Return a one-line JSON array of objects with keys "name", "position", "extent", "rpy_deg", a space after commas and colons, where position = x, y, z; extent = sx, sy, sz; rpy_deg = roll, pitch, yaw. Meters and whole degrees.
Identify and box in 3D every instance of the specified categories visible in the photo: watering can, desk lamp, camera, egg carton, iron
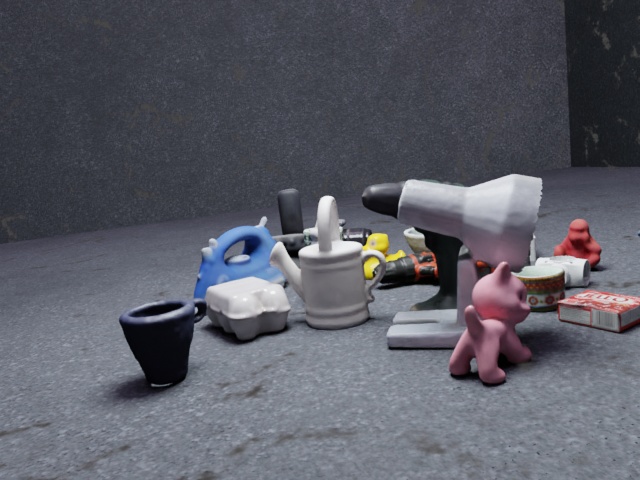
[{"name": "watering can", "position": [0.010, 0.031, 0.878], "extent": [0.173, 0.194, 0.101], "rpy_deg": [-8, 9, -8]}, {"name": "desk lamp", "position": [0.182, 0.024, 0.736], "extent": [0.202, 0.213, 0.118], "rpy_deg": [-4, 9, 16]}, {"name": "camera", "position": [0.051, 0.002, 1.330], "extent": [0.136, 0.101, 0.143], "rpy_deg": [-5, 9, 10]}, {"name": "egg carton", "position": [-0.115, 0.105, 0.901], "extent": [0.107, 0.069, 0.149], "rpy_deg": [-12, 11, -32]}, {"name": "iron", "position": [-0.162, 0.043, 1.095], "extent": [0.118, 0.141, 0.259], "rpy_deg": [-1, 10, 30]}]

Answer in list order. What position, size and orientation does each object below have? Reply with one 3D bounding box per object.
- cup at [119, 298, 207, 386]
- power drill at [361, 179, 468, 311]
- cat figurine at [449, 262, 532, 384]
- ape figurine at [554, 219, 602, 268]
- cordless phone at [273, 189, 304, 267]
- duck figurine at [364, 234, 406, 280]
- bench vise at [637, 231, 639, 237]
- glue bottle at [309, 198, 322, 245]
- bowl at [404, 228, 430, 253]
[{"name": "cup", "position": [-0.189, 0.127, 0.726], "extent": [0.091, 0.095, 0.118], "rpy_deg": [1, 12, 41]}, {"name": "power drill", "position": [0.173, 0.010, 0.846], "extent": [0.230, 0.208, 0.075], "rpy_deg": [-10, 10, -23]}, {"name": "cat figurine", "position": [0.196, 0.084, 0.652], "extent": [0.067, 0.118, 0.128], "rpy_deg": [2, 12, 42]}, {"name": "ape figurine", "position": [0.462, 0.009, 1.026], "extent": [0.077, 0.092, 0.076], "rpy_deg": [2, 13, 44]}, {"name": "cordless phone", "position": [-0.100, -0.020, 1.306], "extent": [0.147, 0.185, 0.094], "rpy_deg": [-8, 9, -8]}, {"name": "duck figurine", "position": [0.124, 0.029, 1.159], "extent": [0.105, 0.086, 0.077], "rpy_deg": [-9, 9, -15]}, {"name": "bench vise", "position": [0.523, -0.025, 0.782], "extent": [0.121, 0.220, 0.207], "rpy_deg": [-6, 9, 1]}, {"name": "glue bottle", "position": [0.010, 0.004, 1.115], "extent": [0.078, 0.173, 0.037], "rpy_deg": [-13, 11, -34]}, {"name": "bowl", "position": [0.263, 0.011, 1.212], "extent": [0.167, 0.075, 0.167], "rpy_deg": [-6, 9, 1]}]
